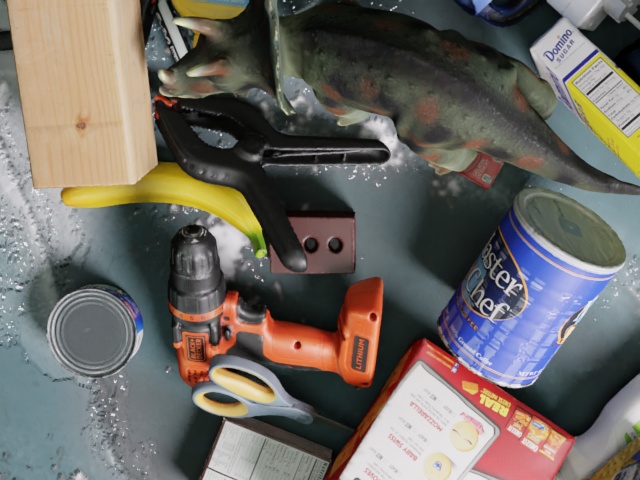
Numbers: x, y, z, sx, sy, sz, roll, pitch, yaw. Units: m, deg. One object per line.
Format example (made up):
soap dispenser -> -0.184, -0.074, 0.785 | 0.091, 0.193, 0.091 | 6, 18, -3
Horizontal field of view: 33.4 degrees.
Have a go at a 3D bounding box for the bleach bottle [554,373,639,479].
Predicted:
bleach bottle -> 0.306, 0.155, 0.954 | 0.251, 0.068, 0.102 | -35, 97, 11

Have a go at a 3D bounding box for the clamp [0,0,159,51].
clamp -> -0.220, -0.180, 0.957 | 0.120, 0.039, 0.172 | 44, 105, -7

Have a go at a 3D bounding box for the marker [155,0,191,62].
marker -> -0.135, -0.195, 0.961 | 0.020, 0.020, 0.121 | -21, 96, 7

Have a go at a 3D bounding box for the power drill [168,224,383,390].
power drill -> -0.040, 0.064, 0.939 | 0.187, 0.057, 0.184 | 5, 133, 3

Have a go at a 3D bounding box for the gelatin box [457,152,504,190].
gelatin box -> 0.140, -0.101, 0.946 | 0.073, 0.030, 0.089 | 31, 99, 1

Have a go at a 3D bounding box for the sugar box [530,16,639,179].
sugar box -> 0.249, -0.098, 0.875 | 0.048, 0.093, 0.176 | -45, 67, 6

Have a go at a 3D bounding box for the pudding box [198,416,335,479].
pudding box -> -0.053, 0.222, 1.004 | 0.113, 0.039, 0.090 | 22, 95, 0

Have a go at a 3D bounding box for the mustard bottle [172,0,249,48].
mustard bottle -> -0.083, -0.240, 0.931 | 0.096, 0.058, 0.192 | 8, 99, 3

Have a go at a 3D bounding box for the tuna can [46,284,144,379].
tuna can -> -0.210, 0.085, 1.000 | 0.086, 0.033, 0.086 | 1, 98, 5

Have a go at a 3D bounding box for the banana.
banana -> -0.133, -0.040, 0.964 | 0.198, 0.069, 0.037 | 14, 140, 9

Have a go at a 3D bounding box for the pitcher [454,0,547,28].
pitcher -> 0.185, -0.299, 0.875 | 0.243, 0.149, 0.145 | -36, 79, 5

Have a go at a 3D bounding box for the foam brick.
foam brick -> -0.006, 0.001, 0.962 | 0.078, 0.051, 0.053 | 0, 98, 5

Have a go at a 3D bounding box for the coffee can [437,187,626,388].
coffee can -> 0.177, 0.041, 0.905 | 0.103, 0.102, 0.140 | 29, 121, 0

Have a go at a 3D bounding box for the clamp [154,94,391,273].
clamp -> -0.051, -0.077, 0.941 | 0.210, 0.164, 0.036 | 34, 144, 16

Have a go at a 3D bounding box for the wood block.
wood block -> -0.199, -0.154, 0.894 | 0.091, 0.090, 0.206 | -2, 106, 6

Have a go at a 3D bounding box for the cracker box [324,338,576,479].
cracker box -> 0.098, 0.220, 0.945 | 0.164, 0.072, 0.213 | 33, 80, 0

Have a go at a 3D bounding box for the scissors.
scissors -> -0.034, 0.162, 0.983 | 0.096, 0.016, 0.201 | -27, 129, 35
